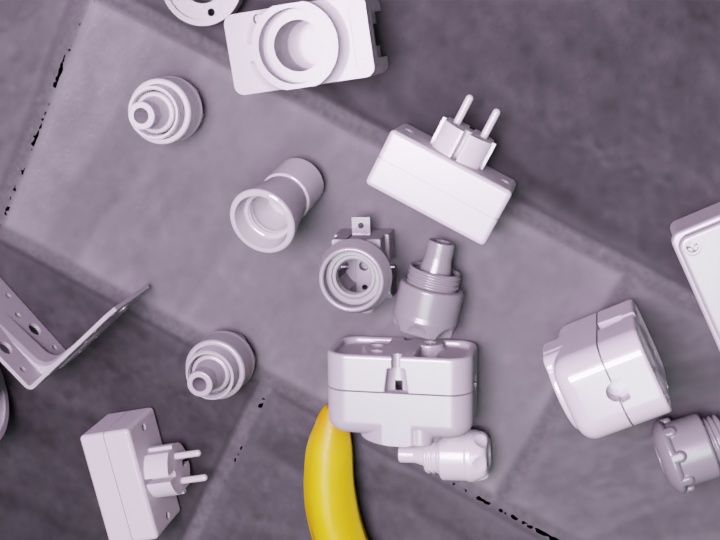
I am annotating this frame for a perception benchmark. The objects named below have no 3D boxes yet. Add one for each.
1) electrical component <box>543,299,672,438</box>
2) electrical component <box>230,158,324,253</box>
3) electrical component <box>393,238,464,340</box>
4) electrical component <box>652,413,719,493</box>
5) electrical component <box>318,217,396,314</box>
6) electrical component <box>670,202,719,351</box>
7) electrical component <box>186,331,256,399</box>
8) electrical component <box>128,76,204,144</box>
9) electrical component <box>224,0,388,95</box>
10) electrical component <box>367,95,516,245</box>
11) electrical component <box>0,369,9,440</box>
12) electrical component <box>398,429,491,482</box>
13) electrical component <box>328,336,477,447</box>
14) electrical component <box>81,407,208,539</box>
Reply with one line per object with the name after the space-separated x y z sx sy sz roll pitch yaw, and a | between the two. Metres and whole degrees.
0.150 0.061 0.658 0.059 0.095 0.053 -24 97 17 | electrical component
-0.050 -0.045 0.692 0.044 0.065 0.044 11 122 17 | electrical component
0.047 0.011 0.696 0.043 0.043 0.062 14 104 9 | electrical component
0.220 0.111 0.683 0.062 0.048 0.048 -20 98 9 | electrical component
0.000 0.000 0.697 0.048 0.055 0.066 0 103 12 | electrical component
0.257 0.003 0.642 0.109 0.056 0.108 -24 97 16 | electrical component
-0.099 0.068 0.731 0.043 0.062 0.043 3 104 11 | electrical component
-0.130 -0.103 0.698 0.043 0.062 0.043 3 104 11 | electrical component
-0.034 -0.140 0.671 0.089 0.055 0.050 -6 102 14 | electrical component
0.060 -0.071 0.672 0.083 0.047 0.075 28 107 5 | electrical component
-0.291 0.084 0.756 0.060 0.108 0.108 -21 98 10 | electrical component
0.057 0.125 0.726 0.061 0.035 0.035 -1 103 15 | electrical component
0.028 0.079 0.709 0.095 0.054 0.059 2 100 12 | electrical component
-0.146 0.144 0.768 0.076 0.047 0.083 -10 101 14 | electrical component
